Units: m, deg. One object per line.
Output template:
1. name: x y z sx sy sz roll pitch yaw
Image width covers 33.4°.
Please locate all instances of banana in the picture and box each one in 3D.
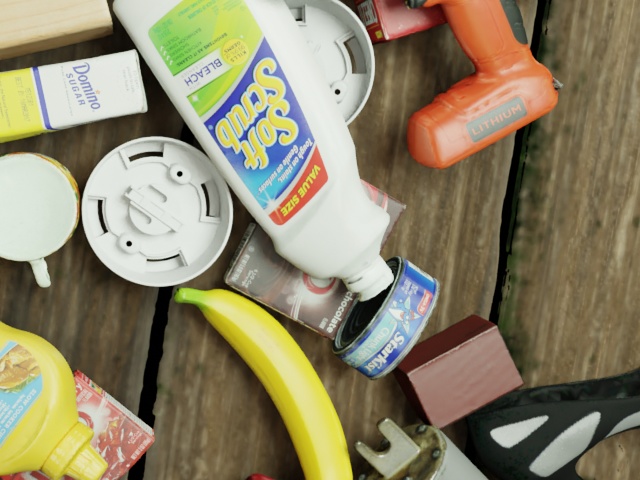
1. banana: -0.028 0.107 0.750 0.069 0.037 0.198 -33 85 -44

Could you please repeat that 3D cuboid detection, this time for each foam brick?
1. foam brick: 0.099 0.097 0.784 0.078 0.053 0.051 -27 99 -6

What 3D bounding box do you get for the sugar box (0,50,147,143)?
1. sugar box: -0.202 -0.086 0.692 0.176 0.093 0.048 -9 98 -9

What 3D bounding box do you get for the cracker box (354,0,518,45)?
1. cracker box: 0.083 -0.262 0.738 0.164 0.072 0.214 -18 99 -7

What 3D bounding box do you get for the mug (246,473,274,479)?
1. mug: -0.033 0.226 0.762 0.081 0.093 0.117 26 127 -7

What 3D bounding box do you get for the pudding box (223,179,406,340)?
1. pudding box: -0.005 0.001 0.763 0.090 0.039 0.113 29 90 -12

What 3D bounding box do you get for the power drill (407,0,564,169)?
1. power drill: 0.066 -0.143 0.675 0.184 0.057 0.187 -27 118 -8

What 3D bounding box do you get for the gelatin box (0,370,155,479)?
1. gelatin box: -0.172 0.149 0.751 0.073 0.030 0.089 41 87 -10

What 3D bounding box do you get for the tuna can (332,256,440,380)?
1. tuna can: 0.045 0.054 0.753 0.033 0.086 0.086 34 89 -10

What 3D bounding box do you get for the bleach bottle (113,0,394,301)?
1. bleach bottle: -0.024 -0.073 0.695 0.103 0.068 0.251 -31 101 16

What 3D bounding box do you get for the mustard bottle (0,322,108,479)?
1. mustard bottle: -0.220 0.098 0.703 0.191 0.058 0.096 37 88 2

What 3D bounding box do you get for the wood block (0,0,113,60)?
1. wood block: -0.244 -0.154 0.680 0.206 0.091 0.090 -15 98 -9
